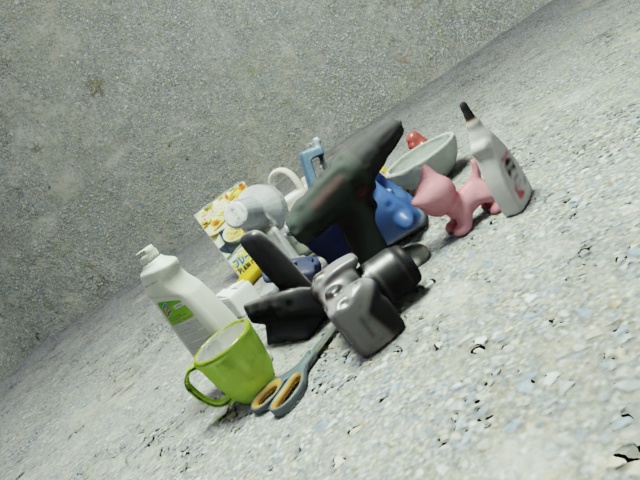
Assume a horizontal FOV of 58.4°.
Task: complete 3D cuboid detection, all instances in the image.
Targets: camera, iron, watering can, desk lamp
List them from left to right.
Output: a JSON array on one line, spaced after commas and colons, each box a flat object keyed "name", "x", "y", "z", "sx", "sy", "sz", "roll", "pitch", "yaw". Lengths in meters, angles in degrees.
[{"name": "desk lamp", "x": -0.118, "y": -0.010, "z": 1.241, "sx": 0.118, "sy": 0.214, "sz": 0.203, "roll": -31, "pitch": 13, "yaw": 16}, {"name": "watering can", "x": -0.061, "y": -0.105, "z": 1.494, "sx": 0.100, "sy": 0.194, "sz": 0.173, "roll": -30, "pitch": 13, "yaw": 20}, {"name": "camera", "x": 0.065, "y": 0.063, "z": 0.758, "sx": 0.137, "sy": 0.101, "sz": 0.143, "roll": -36, "pitch": 13, "yaw": -5}, {"name": "iron", "x": 0.114, "y": -0.078, "z": 1.066, "sx": 0.118, "sy": 0.141, "sz": 0.258, "roll": -30, "pitch": 13, "yaw": 17}]

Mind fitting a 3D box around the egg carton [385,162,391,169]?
[{"name": "egg carton", "x": 0.128, "y": -0.140, "z": 1.427, "sx": 0.107, "sy": 0.069, "sz": 0.150, "roll": -27, "pitch": 15, "yaw": 30}]

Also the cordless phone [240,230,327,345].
[{"name": "cordless phone", "x": -0.077, "y": 0.068, "z": 0.909, "sx": 0.147, "sy": 0.185, "sz": 0.094, "roll": -22, "pitch": 18, "yaw": 43}]

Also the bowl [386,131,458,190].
[{"name": "bowl", "x": 0.227, "y": -0.155, "z": 1.215, "sx": 0.167, "sy": 0.075, "sz": 0.167, "roll": -33, "pitch": 13, "yaw": 9}]

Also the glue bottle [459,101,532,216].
[{"name": "glue bottle", "x": 0.245, "y": -0.122, "z": 0.820, "sx": 0.037, "sy": 0.173, "sz": 0.078, "roll": -24, "pitch": 16, "yaw": 39}]

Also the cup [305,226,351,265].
[{"name": "cup", "x": 0.010, "y": 0.004, "z": 1.132, "sx": 0.092, "sy": 0.095, "sz": 0.117, "roll": -41, "pitch": 14, "yaw": -25}]

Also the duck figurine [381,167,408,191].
[{"name": "duck figurine", "x": 0.149, "y": -0.131, "z": 1.303, "sx": 0.077, "sy": 0.086, "sz": 0.104, "roll": -29, "pitch": 14, "yaw": 23}]

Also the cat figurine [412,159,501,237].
[{"name": "cat figurine", "x": 0.200, "y": -0.071, "z": 0.871, "sx": 0.128, "sy": 0.118, "sz": 0.067, "roll": -35, "pitch": 13, "yaw": 0}]

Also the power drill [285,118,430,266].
[{"name": "power drill", "x": 0.074, "y": -0.041, "z": 0.872, "sx": 0.229, "sy": 0.208, "sz": 0.075, "roll": -34, "pitch": 13, "yaw": 1}]

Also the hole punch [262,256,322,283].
[{"name": "hole punch", "x": -0.046, "y": 0.064, "z": 1.062, "sx": 0.101, "sy": 0.091, "sz": 0.108, "roll": -33, "pitch": 13, "yaw": 6}]

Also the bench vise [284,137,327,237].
[{"name": "bench vise", "x": 0.003, "y": -0.097, "z": 1.237, "sx": 0.208, "sy": 0.220, "sz": 0.121, "roll": -39, "pitch": 13, "yaw": -18}]

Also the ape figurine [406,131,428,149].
[{"name": "ape figurine", "x": 0.242, "y": -0.224, "z": 1.395, "sx": 0.076, "sy": 0.092, "sz": 0.078, "roll": -31, "pitch": 13, "yaw": 14}]
